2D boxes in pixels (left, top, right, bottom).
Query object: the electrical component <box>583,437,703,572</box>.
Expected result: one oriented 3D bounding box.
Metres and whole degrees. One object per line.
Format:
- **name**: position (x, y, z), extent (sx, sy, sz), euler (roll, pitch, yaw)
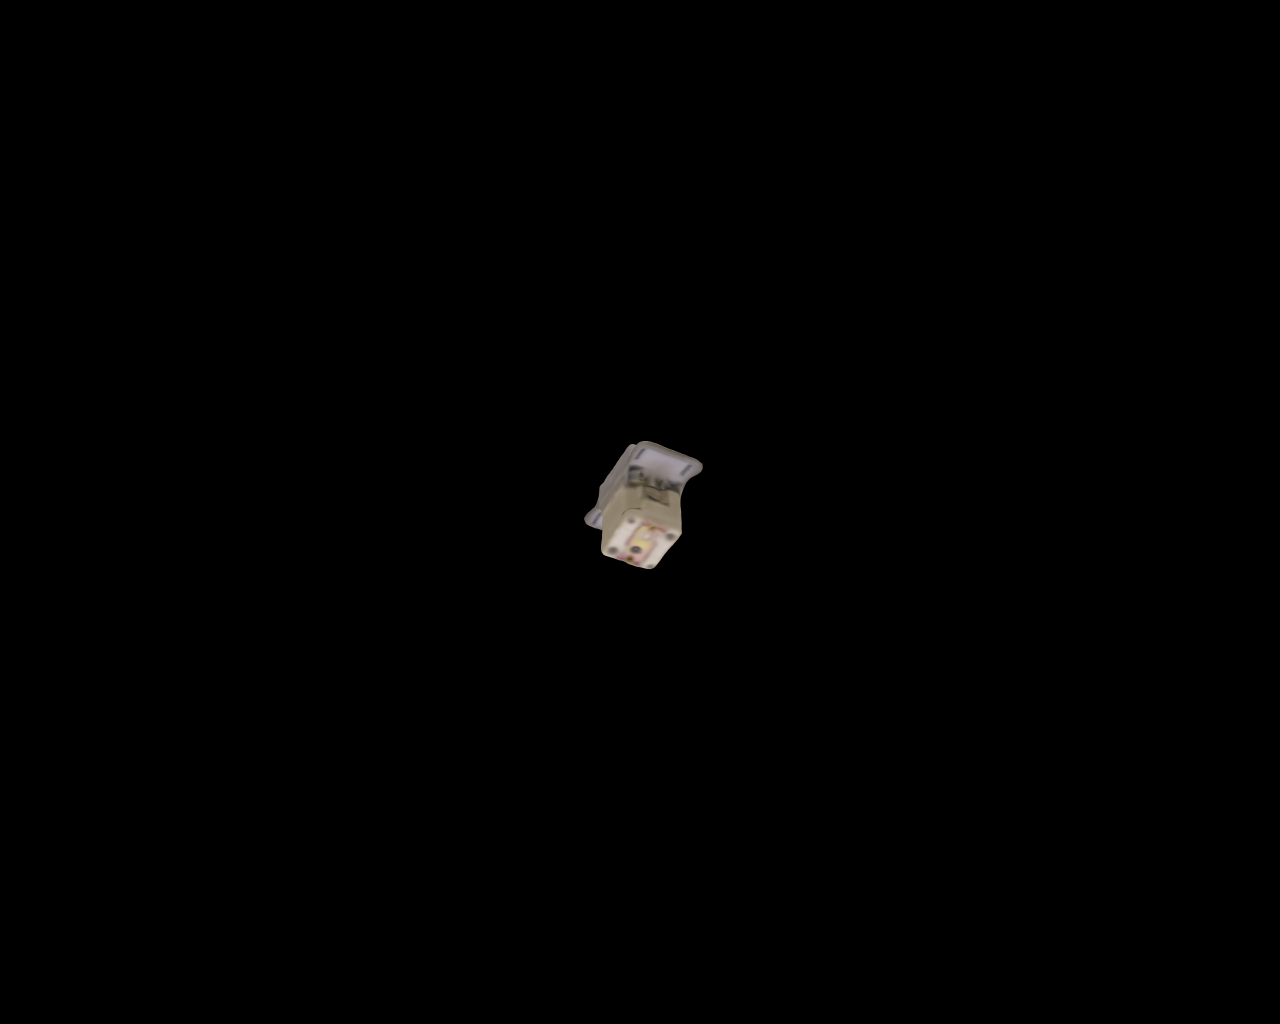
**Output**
- **electrical component**: position (0.001, -0.003, 0.650), extent (0.042, 0.064, 0.080), euler (19, -46, -19)
